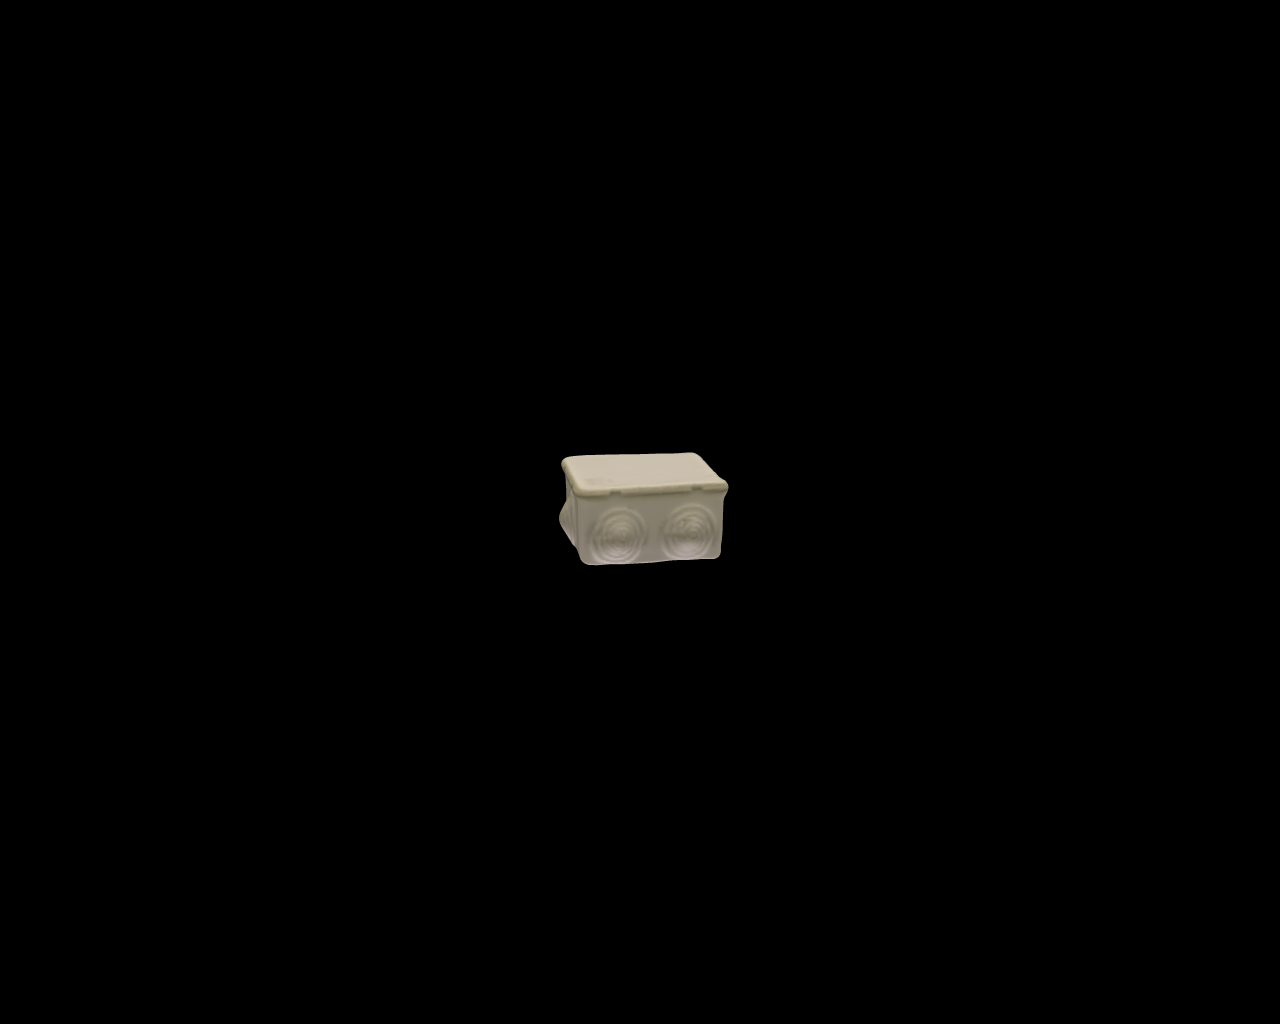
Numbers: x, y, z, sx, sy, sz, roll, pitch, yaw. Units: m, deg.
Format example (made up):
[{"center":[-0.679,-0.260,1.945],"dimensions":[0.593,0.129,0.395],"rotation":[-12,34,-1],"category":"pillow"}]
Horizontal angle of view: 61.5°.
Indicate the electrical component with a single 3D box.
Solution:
[{"center":[0.001,-0.003,0.650],"dimensions":[0.100,0.048,0.100],"rotation":[-3,16,-9],"category":"electrical component"}]
